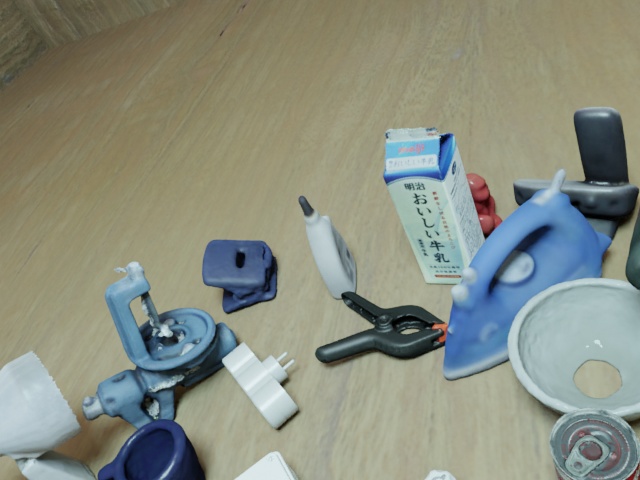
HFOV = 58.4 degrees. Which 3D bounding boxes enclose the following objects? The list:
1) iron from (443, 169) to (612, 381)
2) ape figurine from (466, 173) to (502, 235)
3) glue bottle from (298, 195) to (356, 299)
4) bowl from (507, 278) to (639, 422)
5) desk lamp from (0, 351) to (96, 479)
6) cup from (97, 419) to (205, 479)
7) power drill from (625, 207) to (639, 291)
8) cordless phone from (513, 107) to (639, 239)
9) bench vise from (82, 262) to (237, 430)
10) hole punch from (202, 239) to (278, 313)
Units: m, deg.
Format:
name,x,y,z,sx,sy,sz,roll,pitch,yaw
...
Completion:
name,x,y,z,sx,sy,sz,roll,pitch,yaw
iron,0.220,0.038,0.668,0.259,0.142,0.118,-41,40,-16
ape figurine,0.221,-0.054,0.812,0.075,0.092,0.078,7,50,36
glue bottle,0.007,0.003,0.809,0.037,0.174,0.078,-14,40,17
bowl,0.284,0.123,0.588,0.167,0.075,0.167,-16,39,14
desk lamp,-0.366,0.268,0.697,0.117,0.214,0.203,21,59,44
cup,-0.191,0.279,0.677,0.117,0.095,0.091,-22,38,8
power drill,0.368,-0.012,0.581,0.075,0.209,0.230,10,51,38
cordless phone,0.317,-0.094,0.724,0.147,0.185,0.094,5,49,35
bench vise,-0.226,0.146,0.748,0.121,0.220,0.208,11,52,39
hole punch,-0.125,0.044,0.909,0.101,0.091,0.108,-19,39,11
